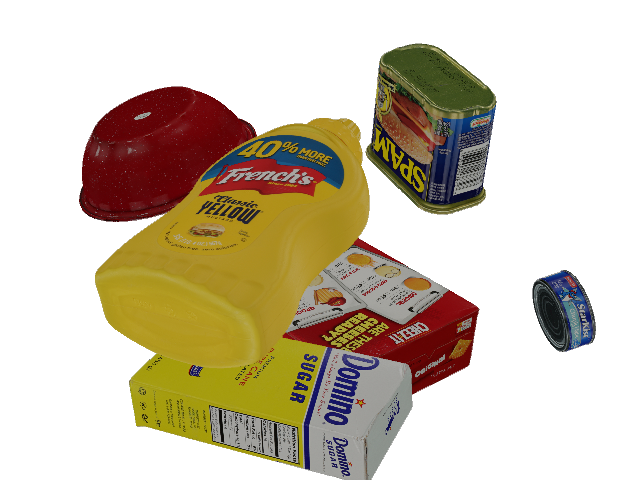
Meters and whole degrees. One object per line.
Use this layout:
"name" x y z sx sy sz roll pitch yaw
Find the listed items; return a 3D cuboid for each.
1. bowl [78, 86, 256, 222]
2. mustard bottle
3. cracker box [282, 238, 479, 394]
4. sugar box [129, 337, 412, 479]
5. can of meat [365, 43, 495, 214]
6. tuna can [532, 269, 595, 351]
"bowl" -0.138 -0.083 0.893 0.162 0.055 0.162 -15 32 10
"mustard bottle" -0.028 -0.013 0.574 0.096 0.058 0.191 10 38 28
"cracker box" 0.007 0.068 0.962 0.163 0.072 0.214 -21 36 -36
"sugar box" -0.033 0.107 0.740 0.176 0.048 0.093 7 29 22
"can of meat" 0.079 -0.082 0.769 0.057 0.084 0.102 -17 42 -24
"tuna can" 0.265 0.078 1.169 0.033 0.086 0.086 -17 3 -9
